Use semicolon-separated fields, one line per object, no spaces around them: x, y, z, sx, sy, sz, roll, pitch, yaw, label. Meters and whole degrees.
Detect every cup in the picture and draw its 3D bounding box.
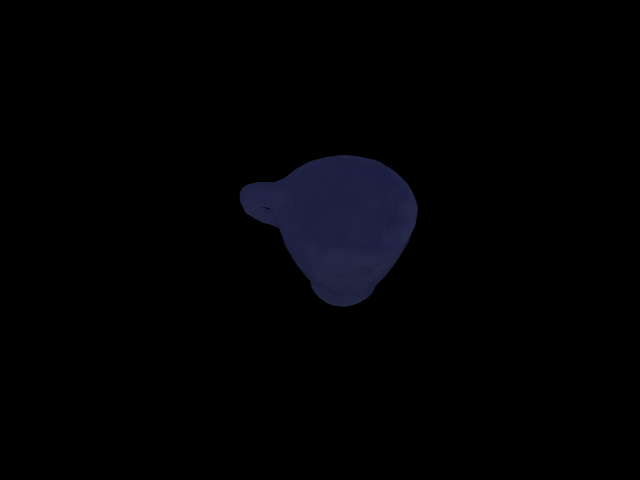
0.004;0.001;0.400;0.117;0.095;0.092;10;54;8;cup
